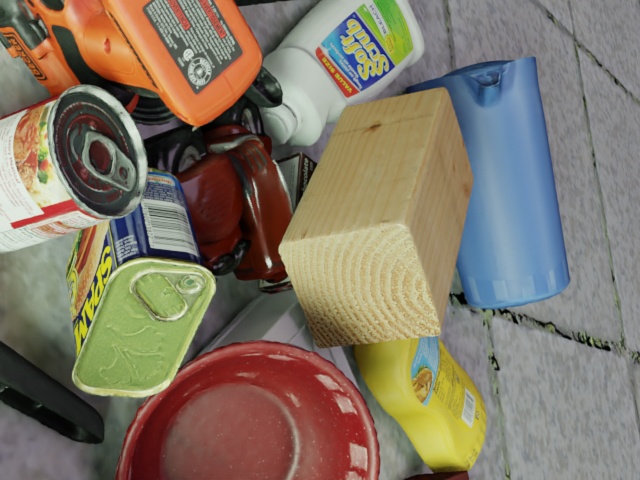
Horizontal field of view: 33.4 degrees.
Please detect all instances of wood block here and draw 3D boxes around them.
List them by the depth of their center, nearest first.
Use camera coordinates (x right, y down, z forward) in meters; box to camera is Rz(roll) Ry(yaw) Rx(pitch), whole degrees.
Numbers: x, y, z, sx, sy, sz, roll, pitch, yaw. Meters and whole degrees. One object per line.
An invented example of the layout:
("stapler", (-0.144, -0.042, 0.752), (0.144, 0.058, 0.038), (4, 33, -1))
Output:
("wood block", (0.049, -0.022, 0.775), (0.206, 0.091, 0.090), (-67, 142, -54))

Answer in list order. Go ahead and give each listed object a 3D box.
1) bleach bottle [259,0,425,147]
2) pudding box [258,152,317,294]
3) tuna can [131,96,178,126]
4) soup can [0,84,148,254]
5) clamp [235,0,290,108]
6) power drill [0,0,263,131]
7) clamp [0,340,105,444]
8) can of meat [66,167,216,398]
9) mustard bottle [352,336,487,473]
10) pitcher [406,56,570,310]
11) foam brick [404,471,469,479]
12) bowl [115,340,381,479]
("bleach bottle", (0.012, -0.143, 0.905), (0.102, 0.068, 0.250), (63, 35, -22))
("pudding box", (-0.005, 0.001, 0.835), (0.090, 0.039, 0.113), (34, 50, -49))
("tuna can", (-0.108, -0.117, 0.669), (0.086, 0.086, 0.033), (63, 30, -21))
("soup can", (-0.149, -0.033, 0.548), (0.068, 0.102, 0.068), (31, 52, -50))
("clamp", (-0.078, -0.158, 0.686), (0.171, 0.120, 0.039), (23, 43, -16))
("power drill", (-0.125, -0.130, 0.556), (0.057, 0.188, 0.184), (-47, 124, -20))
("clamp", (-0.183, 0.052, 0.520), (0.164, 0.036, 0.210), (-31, 108, -60))
("can of meat", (-0.103, 0.021, 0.585), (0.057, 0.102, 0.084), (8, 39, -26))
("mustard bottle", (0.077, 0.111, 0.907), (0.191, 0.058, 0.096), (53, 37, -34))
("pitcher", (0.177, -0.059, 1.094), (0.148, 0.145, 0.243), (-18, 97, -48))
("foam brick", (0.098, 0.236, 0.894), (0.051, 0.053, 0.078), (-2, 81, -59))
("bowl", (-0.047, 0.136, 0.645), (0.162, 0.055, 0.162), (-2, 96, -19))
